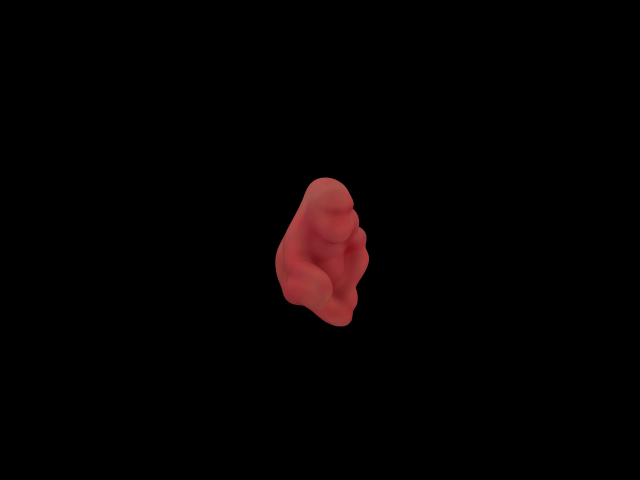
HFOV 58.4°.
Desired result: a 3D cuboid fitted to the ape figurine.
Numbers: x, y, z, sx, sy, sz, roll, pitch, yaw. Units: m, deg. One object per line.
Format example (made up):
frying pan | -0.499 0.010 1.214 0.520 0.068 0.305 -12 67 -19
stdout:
ape figurine | 0.004 0.001 0.400 0.078 0.092 0.075 -24 38 -34
